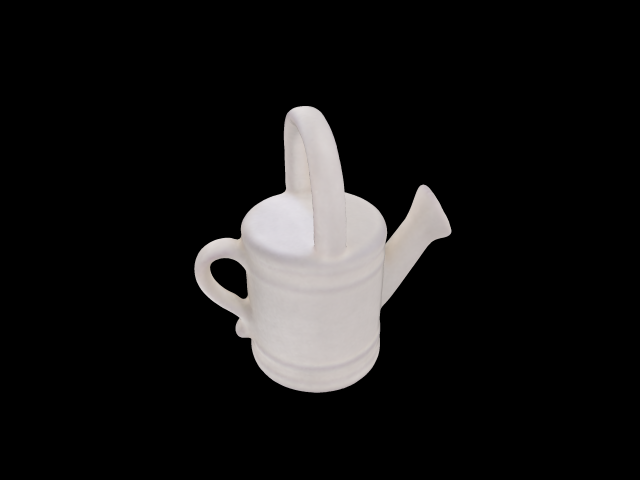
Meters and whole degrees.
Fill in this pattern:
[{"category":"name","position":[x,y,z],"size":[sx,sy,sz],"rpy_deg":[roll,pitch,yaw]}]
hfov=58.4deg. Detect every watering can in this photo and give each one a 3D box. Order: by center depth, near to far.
[{"category":"watering can","position":[0.003,0.000,0.402],"size":[0.173,0.194,0.100],"rpy_deg":[-21,38,-29]}]
